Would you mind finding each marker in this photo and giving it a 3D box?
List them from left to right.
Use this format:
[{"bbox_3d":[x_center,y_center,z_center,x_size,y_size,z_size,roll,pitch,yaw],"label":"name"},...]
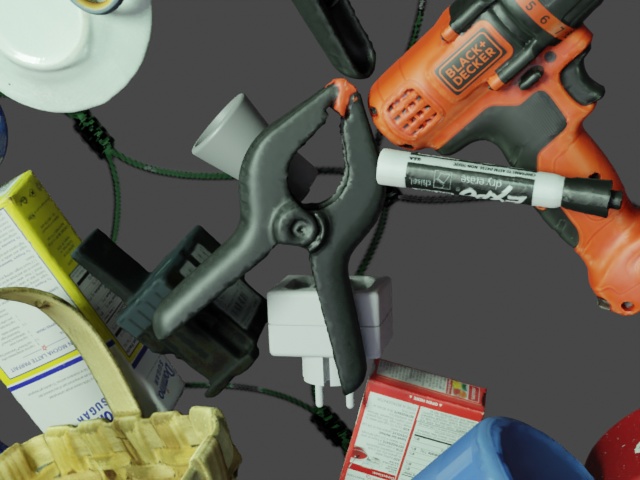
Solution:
[{"bbox_3d":[0.089,-0.028,0.532,0.121,0.020,0.020,9,118,15],"label":"marker"}]

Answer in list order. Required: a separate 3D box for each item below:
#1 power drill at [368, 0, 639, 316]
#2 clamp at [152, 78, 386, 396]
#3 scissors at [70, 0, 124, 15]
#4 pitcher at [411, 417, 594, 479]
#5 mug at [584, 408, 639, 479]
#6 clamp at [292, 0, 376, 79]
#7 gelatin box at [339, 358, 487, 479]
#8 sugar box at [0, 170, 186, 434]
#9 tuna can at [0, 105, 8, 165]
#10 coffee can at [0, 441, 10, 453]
[{"bbox_3d":[0.144,-0.066,0.539,0.187,0.057,0.185,46,121,-7],"label":"power drill"},{"bbox_3d":[-0.004,0.001,0.577,0.120,0.039,0.171,25,100,-14],"label":"clamp"},{"bbox_3d":[-0.119,-0.219,0.548,0.096,0.016,0.202,-9,105,4],"label":"scissors"},{"bbox_3d":[0.056,0.220,0.588,0.149,0.145,0.243,41,112,-1],"label":"pitcher"},{"bbox_3d":[0.198,0.151,0.618,0.117,0.093,0.081,-33,100,33],"label":"mug"},{"bbox_3d":[-0.024,-0.187,0.499,0.210,0.036,0.165,37,138,-4],"label":"clamp"},{"bbox_3d":[0.057,0.124,0.671,0.073,0.030,0.089,16,119,4],"label":"gelatin box"},{"bbox_3d":[-0.173,0.052,0.683,0.093,0.048,0.176,-24,112,23],"label":"sugar box"},{"bbox_3d":[-0.234,-0.066,0.644,0.086,0.033,0.086,6,118,11],"label":"tuna can"},{"bbox_3d":[-0.250,0.180,0.733,0.140,0.102,0.103,39,118,-7],"label":"coffee can"}]
